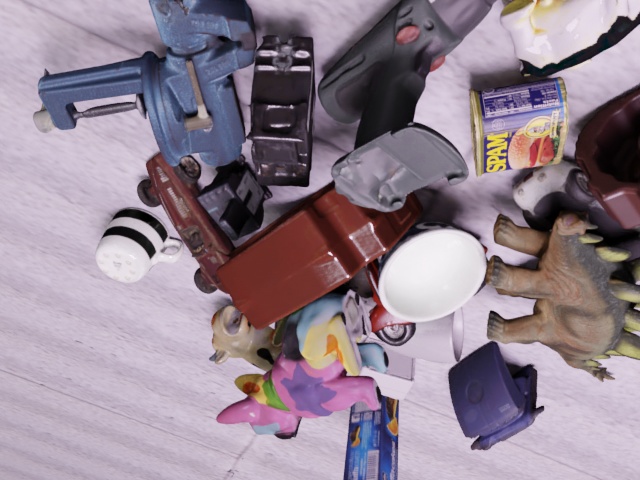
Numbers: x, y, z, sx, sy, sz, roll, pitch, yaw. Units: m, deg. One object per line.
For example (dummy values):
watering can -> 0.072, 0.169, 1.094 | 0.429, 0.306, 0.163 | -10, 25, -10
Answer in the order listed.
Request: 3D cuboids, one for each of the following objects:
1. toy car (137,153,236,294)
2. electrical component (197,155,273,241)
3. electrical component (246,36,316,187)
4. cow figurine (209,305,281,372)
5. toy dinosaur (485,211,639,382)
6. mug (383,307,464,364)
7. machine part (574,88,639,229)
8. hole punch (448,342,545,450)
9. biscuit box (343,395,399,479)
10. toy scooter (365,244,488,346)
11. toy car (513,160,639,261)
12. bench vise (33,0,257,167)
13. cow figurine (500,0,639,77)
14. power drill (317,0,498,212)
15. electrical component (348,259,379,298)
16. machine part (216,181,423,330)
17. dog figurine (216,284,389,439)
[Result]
toy car -> -0.160, -0.017, 0.689 | 0.089, 0.053, 0.202 | -24, 104, 32
electrical component -> -0.103, -0.039, 0.640 | 0.048, 0.119, 0.074 | -21, 124, 27
electrical component -> -0.035, -0.119, 0.544 | 0.058, 0.115, 0.134 | 5, 161, 2
cow figurine -> -0.083, 0.165, 0.832 | 0.195, 0.085, 0.127 | 37, 121, -19
toy dinosaur -> 0.298, 0.085, 0.621 | 0.199, 0.105, 0.470 | 10, 158, 25
mug -> 0.145, 0.134, 0.762 | 0.107, 0.081, 0.109 | 2, 139, 25
machine part -> 0.323, -0.085, 0.477 | 0.179, 0.179, 0.056 | -30, 120, 32
hole punch -> 0.251, 0.227, 0.791 | 0.092, 0.116, 0.142 | 37, 127, -8
biscuit box -> 0.082, 0.299, 0.824 | 0.059, 0.203, 0.062 | -19, 124, 24
toy scooter -> 0.113, 0.041, 0.676 | 0.184, 0.075, 0.135 | -41, 98, 17
toy car -> 0.310, -0.021, 0.603 | 0.201, 0.056, 0.073 | 27, 136, -15
bench vise -> -0.178, -0.159, 0.543 | 0.241, 0.129, 0.223 | -10, 147, -2
cow figurine -> 0.248, -0.200, 0.459 | 0.167, 0.068, 0.098 | -16, 130, 28
power drill -> 0.082, -0.139, 0.459 | 0.086, 0.207, 0.232 | 27, 144, -35
electrical component -> 0.062, 0.055, 0.744 | 0.094, 0.021, 0.063 | -3, 129, 14
machine part -> -0.001, -0.002, 0.589 | 0.201, 0.201, 0.087 | -34, 93, 33
dog figurine -> -0.036, 0.161, 0.671 | 0.219, 0.108, 0.191 | -18, 113, 18
